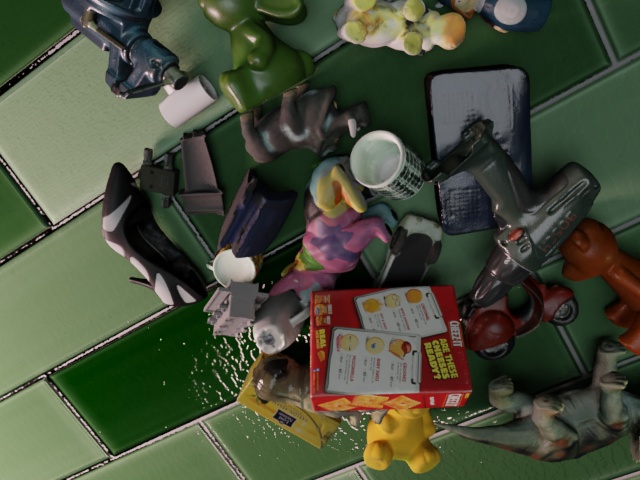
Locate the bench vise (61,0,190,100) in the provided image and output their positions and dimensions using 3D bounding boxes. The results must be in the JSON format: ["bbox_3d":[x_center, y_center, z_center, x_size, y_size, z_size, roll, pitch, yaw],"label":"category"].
[{"bbox_3d":[-0.245,-0.317,0.713,0.224,0.129,0.240,47,124,20],"label":"bench vise"}]

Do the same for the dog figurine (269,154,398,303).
[{"bbox_3d":[-0.002,-0.002,0.822,0.219,0.108,0.191,-35,103,20],"label":"dog figurine"}]

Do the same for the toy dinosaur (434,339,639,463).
[{"bbox_3d":[0.395,0.287,0.845,0.405,0.131,0.192,-17,110,10],"label":"toy dinosaur"}]

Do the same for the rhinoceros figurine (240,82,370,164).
[{"bbox_3d":[-0.023,-0.167,0.780,0.190,0.073,0.112,-16,106,13],"label":"rhinoceros figurine"}]

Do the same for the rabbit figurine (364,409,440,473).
[{"bbox_3d":[0.144,0.274,0.874,0.122,0.162,0.173,9,133,6],"label":"rabbit figurine"}]

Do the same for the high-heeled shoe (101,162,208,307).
[{"bbox_3d":[-0.259,-0.001,0.865,0.145,0.086,0.248,7,121,12],"label":"high-heeled shoe"}]

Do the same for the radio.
[{"bbox_3d":[0.225,-0.128,0.761,0.131,0.073,0.229,-7,111,9],"label":"radio"}]

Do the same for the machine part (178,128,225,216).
[{"bbox_3d":[-0.191,-0.104,0.846,0.084,0.039,0.138,3,112,12],"label":"machine part"}]

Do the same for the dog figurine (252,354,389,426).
[{"bbox_3d":[0.007,0.214,0.826,0.190,0.121,0.172,16,135,-25],"label":"dog figurine"}]

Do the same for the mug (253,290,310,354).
[{"bbox_3d":[-0.059,0.135,0.877,0.110,0.107,0.080,-21,107,17],"label":"mug"}]

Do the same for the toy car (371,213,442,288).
[{"bbox_3d":[0.130,0.055,0.850,0.073,0.056,0.201,17,113,-6],"label":"toy car"}]

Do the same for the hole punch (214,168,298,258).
[{"bbox_3d":[-0.096,-0.033,0.821,0.092,0.116,0.142,29,112,-12],"label":"hole punch"}]

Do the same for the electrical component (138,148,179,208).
[{"bbox_3d":[-0.261,-0.098,0.865,0.063,0.021,0.093,11,112,4],"label":"electrical component"}]

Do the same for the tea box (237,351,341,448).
[{"bbox_3d":[-0.047,0.269,0.930,0.170,0.098,0.068,31,111,-3],"label":"tea box"}]

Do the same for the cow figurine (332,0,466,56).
[{"bbox_3d":[0.104,-0.283,0.719,0.167,0.098,0.068,5,106,-14],"label":"cow figurine"}]

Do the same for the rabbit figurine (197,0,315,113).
[{"bbox_3d":[-0.091,-0.277,0.722,0.159,0.121,0.170,-26,108,9],"label":"rabbit figurine"}]

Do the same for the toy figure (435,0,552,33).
[{"bbox_3d":[0.220,-0.315,0.701,0.155,0.058,0.064,16,100,3],"label":"toy figure"}]

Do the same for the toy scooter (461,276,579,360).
[{"bbox_3d":[0.293,0.098,0.833,0.184,0.075,0.135,-30,104,13],"label":"toy scooter"}]

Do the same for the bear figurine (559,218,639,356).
[{"bbox_3d":[0.413,0.056,0.778,0.196,0.120,0.131,27,115,-1],"label":"bear figurine"}]

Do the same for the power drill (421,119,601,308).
[{"bbox_3d":[0.232,-0.039,0.713,0.207,0.086,0.232,43,108,-6],"label":"power drill"}]
